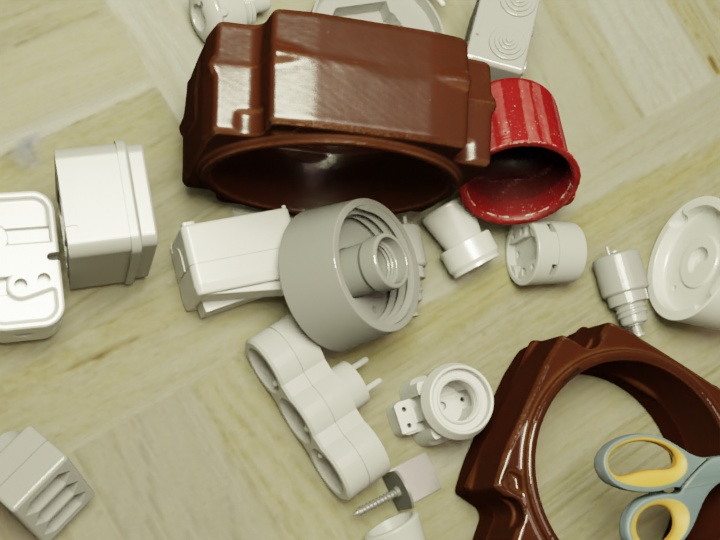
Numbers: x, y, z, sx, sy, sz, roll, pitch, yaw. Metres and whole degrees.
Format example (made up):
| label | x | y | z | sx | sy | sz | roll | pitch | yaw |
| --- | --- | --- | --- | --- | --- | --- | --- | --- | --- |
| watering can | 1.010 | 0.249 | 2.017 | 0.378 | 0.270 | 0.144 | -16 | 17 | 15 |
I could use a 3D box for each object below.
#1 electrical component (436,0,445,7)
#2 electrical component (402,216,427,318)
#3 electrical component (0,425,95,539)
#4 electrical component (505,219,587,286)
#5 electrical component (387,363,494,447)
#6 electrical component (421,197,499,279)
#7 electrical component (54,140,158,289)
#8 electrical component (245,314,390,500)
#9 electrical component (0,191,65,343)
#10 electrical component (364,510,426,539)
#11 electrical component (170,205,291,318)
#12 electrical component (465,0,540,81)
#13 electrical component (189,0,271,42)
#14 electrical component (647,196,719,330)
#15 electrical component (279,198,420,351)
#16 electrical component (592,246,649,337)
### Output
| label | x | y | z | sx | sy | sz | roll | pitch | yaw |
| --- | --- | --- | --- | --- | --- | --- | --- | --- | --- |
| electrical component | 0.051 | -0.253 | 0.893 | 0.047 | 0.083 | 0.075 | -37 | 90 | -23 |
| electrical component | 0.033 | -0.001 | 0.845 | 0.040 | 0.040 | 0.078 | -7 | 79 | -20 |
| electrical component | -0.227 | 0.133 | 0.717 | 0.077 | 0.065 | 0.047 | 33 | 65 | 24 |
| electrical component | 0.153 | -0.015 | 0.881 | 0.047 | 0.055 | 0.055 | 1 | 76 | -21 |
| electrical component | 0.067 | 0.102 | 0.820 | 0.078 | 0.057 | 0.058 | -15 | 81 | -21 |
| electrical component | 0.081 | -0.027 | 0.865 | 0.045 | 0.045 | 0.055 | -26 | 86 | -22 |
| electrical component | -0.178 | -0.036 | 0.746 | 0.057 | 0.113 | 0.078 | -8 | 79 | -17 |
| electrical component | -0.018 | 0.092 | 0.797 | 0.074 | 0.052 | 0.138 | -32 | 87 | -22 |
| electrical component | -0.237 | 0.000 | 0.746 | 0.054 | 0.059 | 0.095 | -5 | 78 | -19 |
| electrical component | 0.036 | 0.216 | 0.790 | 0.044 | 0.044 | 0.065 | -25 | 90 | -22 |
| electrical component | -0.085 | -0.006 | 0.796 | 0.096 | 0.062 | 0.061 | -11 | 80 | -20 |
| electrical component | 0.112 | -0.184 | 0.888 | 0.048 | 0.099 | 0.099 | 16 | 71 | 0 |
| electrical component | -0.101 | -0.207 | 0.854 | 0.062 | 0.048 | 0.048 | -24 | 84 | -29 |
| electrical component | 0.299 | -0.001 | 0.899 | 0.060 | 0.108 | 0.108 | 18 | 71 | -19 |
| electrical component | 0.000 | 0.000 | 0.777 | 0.108 | 0.060 | 0.108 | 23 | 59 | -46 |
| electrical component | 0.223 | 0.018 | 0.902 | 0.040 | 0.040 | 0.078 | -11 | 80 | -20 |
